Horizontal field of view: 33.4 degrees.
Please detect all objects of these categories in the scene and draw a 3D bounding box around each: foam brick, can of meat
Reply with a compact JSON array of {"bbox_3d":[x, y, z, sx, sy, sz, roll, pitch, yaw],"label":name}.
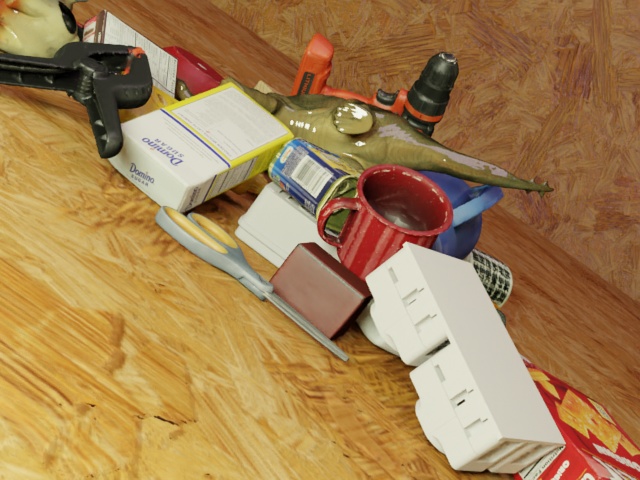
[{"bbox_3d":[0.002,0.045,0.950,0.078,0.051,0.053,39,11,12],"label":"foam brick"},{"bbox_3d":[0.009,-0.052,1.051,0.084,0.057,0.101,42,12,33],"label":"can of meat"}]

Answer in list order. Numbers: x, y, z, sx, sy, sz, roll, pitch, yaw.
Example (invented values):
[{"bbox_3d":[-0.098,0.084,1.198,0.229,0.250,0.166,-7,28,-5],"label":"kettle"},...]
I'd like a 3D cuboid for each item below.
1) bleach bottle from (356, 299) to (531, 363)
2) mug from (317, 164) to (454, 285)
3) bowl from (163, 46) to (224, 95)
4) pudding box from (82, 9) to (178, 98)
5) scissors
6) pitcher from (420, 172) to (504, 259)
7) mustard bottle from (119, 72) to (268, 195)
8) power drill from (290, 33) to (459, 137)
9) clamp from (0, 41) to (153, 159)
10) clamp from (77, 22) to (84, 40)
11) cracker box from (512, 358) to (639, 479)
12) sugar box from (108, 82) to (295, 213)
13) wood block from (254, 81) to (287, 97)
[{"bbox_3d":[0.142,0.107,1.088,0.250,0.068,0.103,31,18,-35],"label":"bleach bottle"},{"bbox_3d":[0.053,-0.010,0.976,0.117,0.082,0.093,6,43,-21],"label":"mug"},{"bbox_3d":[-0.177,-0.216,1.456,0.162,0.055,0.162,35,11,-8],"label":"bowl"},{"bbox_3d":[-0.206,-0.181,1.153,0.113,0.039,0.090,33,45,-43],"label":"pudding box"},{"bbox_3d":[-0.055,0.032,0.922,0.201,0.016,0.096,36,11,-3],"label":"scissors"},{"bbox_3d":[0.123,-0.012,1.283,0.145,0.149,0.242,22,15,11],"label":"pitcher"},{"bbox_3d":[-0.134,-0.099,1.101,0.191,0.058,0.096,31,22,-28],"label":"mustard bottle"},{"bbox_3d":[0.064,-0.184,1.326,0.187,0.185,0.057,25,41,2],"label":"power drill"},{"bbox_3d":[-0.202,-0.135,0.951,0.165,0.036,0.209,32,27,13],"label":"clamp"},{"bbox_3d":[-0.235,-0.209,1.297,0.171,0.039,0.120,27,9,-20],"label":"clamp"},{"bbox_3d":[0.241,0.206,0.965,0.164,0.072,0.214,30,14,-28],"label":"cracker box"},{"bbox_3d":[-0.110,-0.089,1.011,0.093,0.048,0.175,40,39,14],"label":"sugar box"},{"bbox_3d":[-0.015,-0.121,1.463,0.205,0.091,0.090,28,14,-38],"label":"wood block"}]
